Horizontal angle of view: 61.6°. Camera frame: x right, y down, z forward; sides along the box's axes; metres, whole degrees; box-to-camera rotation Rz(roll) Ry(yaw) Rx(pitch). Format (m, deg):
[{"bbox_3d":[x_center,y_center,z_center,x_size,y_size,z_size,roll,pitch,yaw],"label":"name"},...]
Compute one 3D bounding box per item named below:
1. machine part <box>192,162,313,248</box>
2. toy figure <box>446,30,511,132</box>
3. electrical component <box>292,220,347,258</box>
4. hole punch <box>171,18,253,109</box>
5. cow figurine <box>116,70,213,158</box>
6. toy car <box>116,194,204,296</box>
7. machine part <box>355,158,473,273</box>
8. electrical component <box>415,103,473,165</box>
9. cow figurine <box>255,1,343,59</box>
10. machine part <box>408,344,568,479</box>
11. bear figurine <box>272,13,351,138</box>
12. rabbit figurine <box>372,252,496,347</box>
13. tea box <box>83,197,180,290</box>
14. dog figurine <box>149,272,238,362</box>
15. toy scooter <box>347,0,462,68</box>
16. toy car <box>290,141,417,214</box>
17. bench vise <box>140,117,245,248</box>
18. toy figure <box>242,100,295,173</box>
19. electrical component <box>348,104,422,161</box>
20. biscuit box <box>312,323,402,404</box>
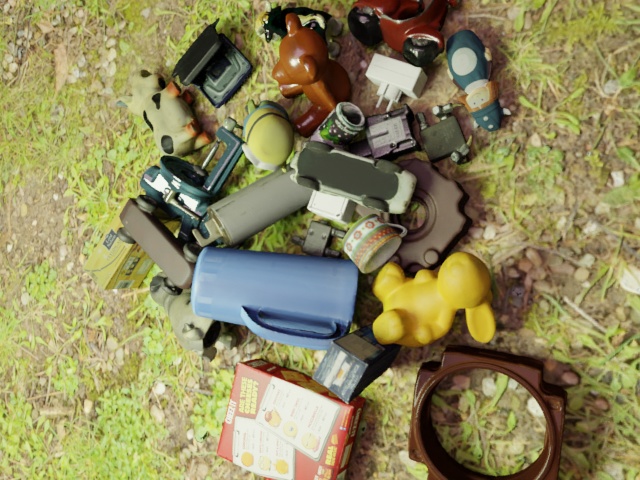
[{"bbox_3d":[-0.093,-0.059,0.875,0.243,0.079,0.079,-33,71,-21],"label":"machine part"},{"bbox_3d":[0.232,-0.235,0.805,0.064,0.058,0.154,-34,70,61],"label":"toy figure"},{"bbox_3d":[-0.002,-0.003,0.907,0.094,0.021,0.063,18,94,24],"label":"electrical component"},{"bbox_3d":[-0.196,-0.319,0.987,0.142,0.092,0.116,-47,41,17],"label":"hole punch"},{"bbox_3d":[-0.301,-0.239,1.021,0.127,0.085,0.195,-31,76,12],"label":"cow figurine"},{"bbox_3d":[-0.268,0.005,0.906,0.202,0.053,0.089,41,109,24],"label":"toy car"},{"bbox_3d":[0.141,-0.039,0.830,0.180,0.056,0.179,-2,85,23],"label":"machine part"},{"bbox_3d":[0.192,-0.161,0.821,0.078,0.045,0.102,-16,81,20],"label":"electrical component"},{"bbox_3d":[-0.051,-0.360,0.910,0.168,0.098,0.068,16,99,22],"label":"cow figurine"},{"bbox_3d":[0.232,0.258,0.756,0.201,0.087,0.201,7,91,23],"label":"machine part"},{"bbox_3d":[-0.027,-0.251,0.840,0.132,0.196,0.120,-27,80,21],"label":"bear figurine"},{"bbox_3d":[0.174,0.086,0.748,0.162,0.122,0.173,27,133,-15],"label":"rabbit figurine"},{"bbox_3d":[-0.355,0.009,1.018,0.068,0.098,0.169,39,100,19],"label":"tea box"},{"bbox_3d":[-0.242,0.116,0.927,0.191,0.172,0.121,22,85,16],"label":"dog figurine"},{"bbox_3d":[0.140,-0.349,0.839,0.135,0.075,0.184,-46,58,-7],"label":"toy scooter"},{"bbox_3d":[0.046,-0.096,0.815,0.202,0.056,0.073,20,94,22],"label":"toy car"},{"bbox_3d":[-0.197,-0.098,0.947,0.224,0.129,0.240,39,105,15],"label":"bench vise"},{"bbox_3d":[-0.085,-0.180,0.874,0.082,0.180,0.089,8,124,-10],"label":"toy figure"},{"bbox_3d":[0.097,-0.162,0.862,0.119,0.047,0.075,-12,81,20],"label":"electrical component"},{"bbox_3d":[0.062,0.168,0.770,0.059,0.202,0.062,30,100,20],"label":"biscuit box"}]
